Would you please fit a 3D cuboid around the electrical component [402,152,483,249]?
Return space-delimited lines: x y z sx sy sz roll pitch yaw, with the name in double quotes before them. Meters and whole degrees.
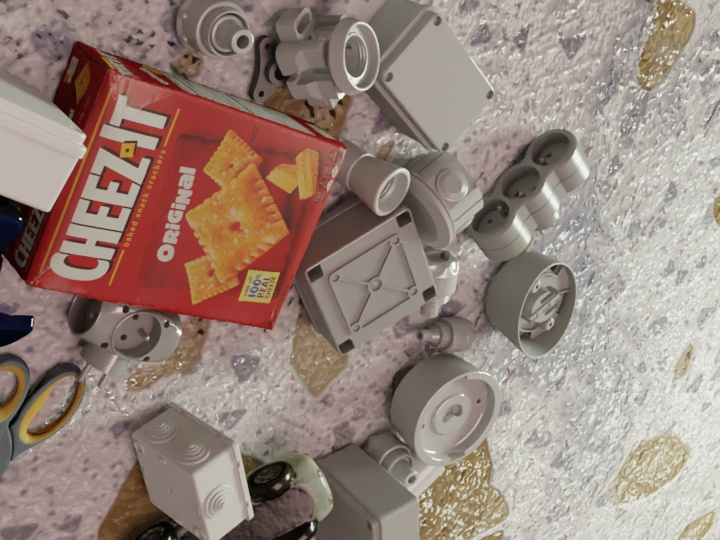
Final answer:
"electrical component" 0.064 -0.063 0.938 0.051 0.080 0.080 -40 133 -20

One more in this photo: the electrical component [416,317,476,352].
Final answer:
"electrical component" 0.082 0.063 1.056 0.061 0.035 0.035 1 114 -36

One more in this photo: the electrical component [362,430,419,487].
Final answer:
"electrical component" 0.034 0.192 1.074 0.043 0.062 0.043 -18 125 -29

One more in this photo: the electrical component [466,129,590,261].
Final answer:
"electrical component" 0.169 -0.063 1.037 0.138 0.052 0.073 -48 134 -6

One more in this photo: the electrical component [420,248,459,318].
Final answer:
"electrical component" 0.069 0.014 1.011 0.043 0.043 0.062 -13 124 -32

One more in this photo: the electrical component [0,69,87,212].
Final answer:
"electrical component" -0.241 -0.094 0.663 0.109 0.109 0.056 24 101 -43

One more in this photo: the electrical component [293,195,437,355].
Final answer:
"electrical component" 0.000 0.000 0.934 0.109 0.056 0.108 -32 131 -13

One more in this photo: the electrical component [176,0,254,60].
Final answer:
"electrical component" -0.098 -0.169 0.762 0.048 0.062 0.048 -19 125 -29

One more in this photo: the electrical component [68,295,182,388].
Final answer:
"electrical component" -0.191 0.056 0.834 0.077 0.044 0.079 26 98 -44

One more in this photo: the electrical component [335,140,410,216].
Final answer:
"electrical component" 0.003 -0.079 0.890 0.044 0.065 0.044 -38 147 -30

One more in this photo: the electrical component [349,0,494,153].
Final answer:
"electrical component" 0.050 -0.159 0.886 0.078 0.057 0.113 -49 134 -3

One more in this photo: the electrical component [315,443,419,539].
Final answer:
"electrical component" 0.005 0.245 1.051 0.056 0.109 0.108 -22 126 -30

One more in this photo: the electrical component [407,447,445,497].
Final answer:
"electrical component" 0.044 0.219 1.110 0.081 0.043 0.043 -42 133 -10

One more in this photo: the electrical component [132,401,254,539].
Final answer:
"electrical component" -0.142 0.172 0.903 0.048 0.100 0.099 -34 132 -35

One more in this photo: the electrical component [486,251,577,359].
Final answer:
"electrical component" 0.178 0.033 1.091 0.099 0.064 0.099 -18 125 -28

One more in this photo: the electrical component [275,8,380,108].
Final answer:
"electrical component" -0.022 -0.161 0.816 0.058 0.057 0.078 -59 139 -35

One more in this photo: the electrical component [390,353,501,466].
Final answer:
"electrical component" 0.080 0.135 1.077 0.108 0.060 0.108 -18 125 -28
